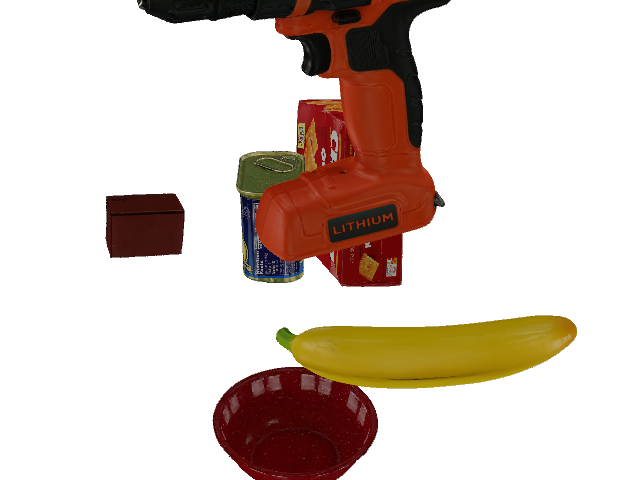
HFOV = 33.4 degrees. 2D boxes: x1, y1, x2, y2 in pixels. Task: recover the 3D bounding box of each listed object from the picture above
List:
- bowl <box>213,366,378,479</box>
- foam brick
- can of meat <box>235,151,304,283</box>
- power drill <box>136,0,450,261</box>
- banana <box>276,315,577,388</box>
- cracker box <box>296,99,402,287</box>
[{"bbox_3d":[-0.024,0.195,1.054,0.162,0.055,0.162,1,32,-1],"label":"bowl"},{"bbox_3d":[-0.188,-0.017,1.138,0.078,0.051,0.053,-3,24,-16],"label":"foam brick"},{"bbox_3d":[-0.041,-0.021,0.916,0.057,0.084,0.102,-1,24,-1],"label":"can of meat"},{"bbox_3d":[-0.002,-0.083,0.569,0.184,0.188,0.057,-13,35,-17],"label":"power drill"},{"bbox_3d":[0.067,0.066,0.677,0.198,0.037,0.069,0,26,4],"label":"banana"},{"bbox_3d":[0.027,-0.057,1.118,0.072,0.164,0.214,-3,14,-11],"label":"cracker box"}]
